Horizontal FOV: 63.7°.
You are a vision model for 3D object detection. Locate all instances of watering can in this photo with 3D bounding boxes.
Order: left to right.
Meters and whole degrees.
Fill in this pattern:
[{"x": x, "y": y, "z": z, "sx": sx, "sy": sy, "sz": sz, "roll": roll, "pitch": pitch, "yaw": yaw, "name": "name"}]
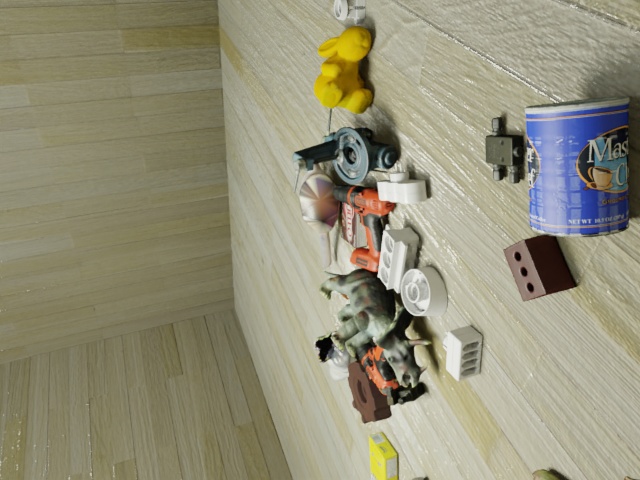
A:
[{"x": 0.004, "y": -0.070, "z": 1.385, "sx": 0.226, "sy": 0.104, "sz": 0.344, "roll": -99, "pitch": 0, "yaw": -79, "name": "watering can"}]

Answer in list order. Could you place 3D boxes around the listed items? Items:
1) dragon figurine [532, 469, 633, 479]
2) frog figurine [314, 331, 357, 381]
[{"x": 0.310, "y": 0.383, "z": 0.562, "sx": 0.408, "sy": 0.244, "sz": 0.122, "roll": -14, "pitch": 93, "yaw": 69, "name": "dragon figurine"}, {"x": 0.066, "y": 0.349, "z": 1.516, "sx": 0.157, "sy": 0.124, "sz": 0.138, "roll": 47, "pitch": 165, "yaw": -26, "name": "frog figurine"}]
